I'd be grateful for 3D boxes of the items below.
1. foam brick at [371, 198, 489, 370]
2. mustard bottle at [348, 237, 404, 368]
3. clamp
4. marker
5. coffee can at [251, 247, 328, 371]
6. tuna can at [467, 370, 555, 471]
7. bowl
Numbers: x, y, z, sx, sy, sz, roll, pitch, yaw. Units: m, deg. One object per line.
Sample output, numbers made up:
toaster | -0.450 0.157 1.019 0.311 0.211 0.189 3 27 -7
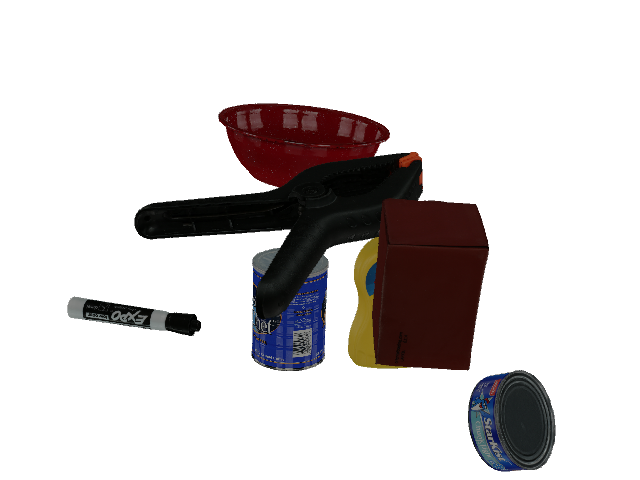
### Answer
foam brick | 0.056 0.023 0.569 0.053 0.078 0.051 4 31 -1
mustard bottle | 0.086 0.052 1.245 0.096 0.192 0.058 1 14 -12
clamp | -0.016 -0.021 0.754 0.209 0.036 0.165 -28 37 -36
marker | -0.160 0.065 0.918 0.121 0.020 0.020 7 2 16
coffee can | -0.042 0.092 1.451 0.103 0.140 0.103 2 20 -1
tuna can | 0.167 0.158 0.931 0.085 0.086 0.034 0 -13 -46
bowl | -0.018 -0.085 1.004 0.162 0.055 0.162 6 19 -2
